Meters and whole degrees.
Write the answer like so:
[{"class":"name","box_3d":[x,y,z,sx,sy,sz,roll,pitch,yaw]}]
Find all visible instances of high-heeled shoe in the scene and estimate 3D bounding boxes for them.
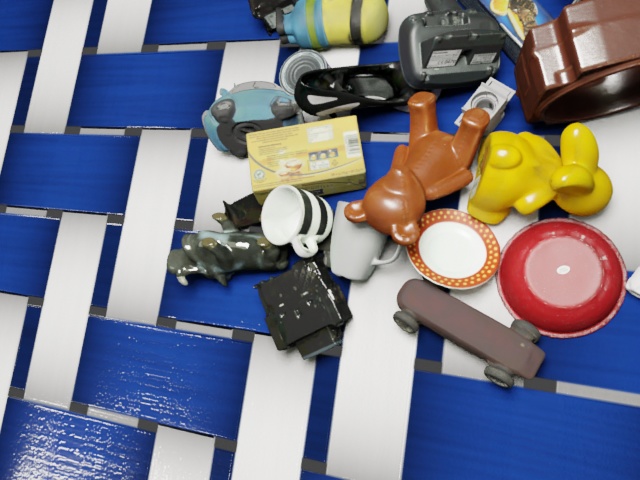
[{"class":"high-heeled shoe","box_3d":[0.087,-0.236,0.774,0.249,0.145,0.086,-20,74,12]}]

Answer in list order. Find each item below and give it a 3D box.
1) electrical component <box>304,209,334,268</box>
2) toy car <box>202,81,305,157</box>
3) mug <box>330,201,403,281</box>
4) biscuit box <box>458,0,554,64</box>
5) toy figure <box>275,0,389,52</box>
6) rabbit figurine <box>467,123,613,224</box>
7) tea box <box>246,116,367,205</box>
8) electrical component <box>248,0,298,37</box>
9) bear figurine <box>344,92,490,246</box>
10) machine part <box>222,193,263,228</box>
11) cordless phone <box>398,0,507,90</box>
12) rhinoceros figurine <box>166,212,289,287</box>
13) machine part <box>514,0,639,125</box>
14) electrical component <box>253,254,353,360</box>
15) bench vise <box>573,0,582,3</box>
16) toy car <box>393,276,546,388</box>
[{"class":"electrical component","box_3d":[-0.002,-0.002,0.826,0.063,0.021,0.094,-1,79,20]},{"class":"toy car","box_3d":[-0.103,-0.206,0.862,0.162,0.109,0.103,-8,59,8]},{"class":"mug","box_3d":[0.065,0.007,0.775,0.110,0.080,0.107,17,96,22]},{"class":"biscuit box","box_3d":[0.261,-0.343,0.783,0.059,0.062,0.203,-35,71,8]},{"class":"toy figure","box_3d":[0.020,-0.346,0.858,0.180,0.082,0.089,-7,91,12]},{"class":"rabbit figurine","box_3d":[0.293,-0.085,0.688,0.173,0.162,0.122,19,73,4]},{"class":"tea box","box_3d":[-0.020,-0.118,0.812,0.170,0.068,0.098,-8,74,4]},{"class":"electrical component","box_3d":[-0.053,-0.396,0.894,0.119,0.074,0.048,-20,75,18]},{"class":"bear figurine","box_3d":[0.125,-0.093,0.711,0.120,0.131,0.196,29,49,29]},{"class":"machine part","box_3d":[-0.087,-0.051,0.858,0.139,0.039,0.084,-13,81,15]},{"class":"cordless phone","box_3d":[0.169,-0.305,0.771,0.147,0.088,0.184,-9,55,-14]},{"class":"rhinoceros figurine","box_3d":[-0.144,0.019,0.831,0.190,0.112,0.073,-6,47,4]},{"class":"machine part","box_3d":[0.350,-0.213,0.647,0.202,0.201,0.087,-13,82,10]},{"class":"electrical component","box_3d":[-0.021,0.101,0.784,0.115,0.058,0.134,-30,79,19]},{"class":"bench vise","box_3d":[0.329,-0.415,0.725,0.224,0.128,0.241,9,57,-1]},{"class":"toy car","box_3d":[0.195,0.117,0.719,0.202,0.053,0.089,29,69,20]}]
